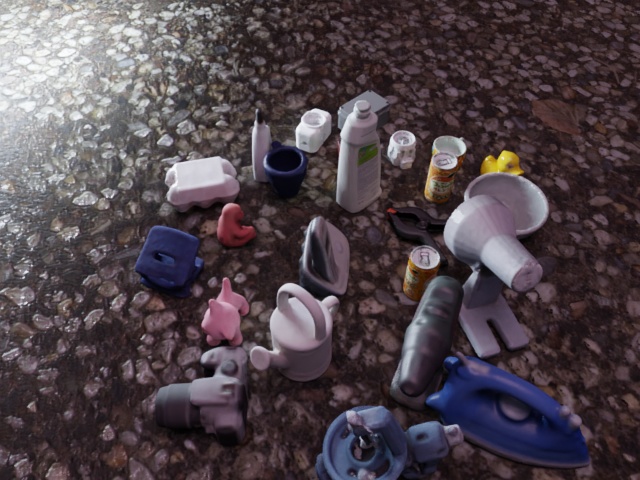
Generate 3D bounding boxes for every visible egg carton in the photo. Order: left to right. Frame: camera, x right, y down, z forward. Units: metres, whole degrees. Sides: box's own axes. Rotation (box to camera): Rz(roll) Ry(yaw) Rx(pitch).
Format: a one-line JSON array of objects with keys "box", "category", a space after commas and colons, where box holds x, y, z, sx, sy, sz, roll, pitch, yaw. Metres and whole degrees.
[{"box": [-0.247, -0.117, 1.203, 0.150, 0.069, 0.107, -12, 52, -10], "category": "egg carton"}]

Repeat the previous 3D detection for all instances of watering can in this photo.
[{"box": [-0.033, 0.146, 0.914, 0.100, 0.194, 0.173, 18, 53, 14], "category": "watering can"}]

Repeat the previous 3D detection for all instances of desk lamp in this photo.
[{"box": [0.295, 0.058, 0.978, 0.118, 0.214, 0.203, -15, 53, -12], "category": "desk lamp"}]

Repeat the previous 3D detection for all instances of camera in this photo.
[{"box": [-0.183, 0.239, 0.896, 0.137, 0.101, 0.143, -2, 51, -2], "category": "camera"}]

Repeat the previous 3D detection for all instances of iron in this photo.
[{"box": [0.301, 0.253, 0.867, 0.257, 0.141, 0.119, 23, 54, 17], "category": "iron"}]

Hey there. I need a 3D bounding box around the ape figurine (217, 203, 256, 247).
[{"box": [-0.169, -0.034, 1.123, 0.076, 0.092, 0.077, -24, 55, -18], "category": "ape figurine"}]

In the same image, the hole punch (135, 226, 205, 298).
[{"box": [-0.278, 0.040, 1.062, 0.108, 0.091, 0.101, 16, 53, 12], "category": "hole punch"}]

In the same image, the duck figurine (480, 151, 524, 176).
[{"box": [0.397, -0.155, 1.234, 0.078, 0.086, 0.104, -26, 56, -20], "category": "duck figurine"}]

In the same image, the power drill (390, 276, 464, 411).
[{"box": [0.162, 0.177, 0.883, 0.075, 0.208, 0.230, 18, 53, 13], "category": "power drill"}]

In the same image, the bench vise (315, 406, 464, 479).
[{"box": [0.095, 0.269, 0.800, 0.208, 0.220, 0.121, -22, 54, -17], "category": "bench vise"}]

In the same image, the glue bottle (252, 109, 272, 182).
[{"box": [-0.123, -0.207, 1.211, 0.037, 0.173, 0.078, 4, 51, 3], "category": "glue bottle"}]

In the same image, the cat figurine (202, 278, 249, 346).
[{"box": [-0.164, 0.126, 0.978, 0.067, 0.118, 0.128, 2, 51, 1], "category": "cat figurine"}]

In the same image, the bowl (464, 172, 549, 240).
[{"box": [0.369, -0.055, 1.160, 0.167, 0.075, 0.167, 1, 51, 0], "category": "bowl"}]

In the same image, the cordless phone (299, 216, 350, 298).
[{"box": [0.010, 0.004, 1.036, 0.094, 0.185, 0.147, 2, 51, 1], "category": "cordless phone"}]

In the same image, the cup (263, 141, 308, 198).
[{"box": [-0.076, -0.145, 1.212, 0.092, 0.095, 0.117, -18, 54, -15], "category": "cup"}]
